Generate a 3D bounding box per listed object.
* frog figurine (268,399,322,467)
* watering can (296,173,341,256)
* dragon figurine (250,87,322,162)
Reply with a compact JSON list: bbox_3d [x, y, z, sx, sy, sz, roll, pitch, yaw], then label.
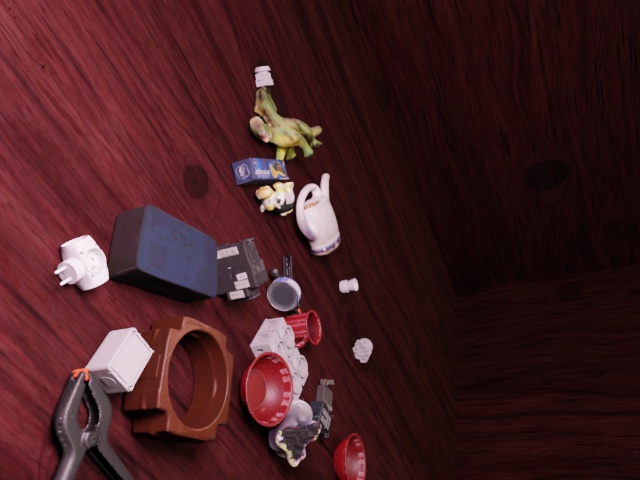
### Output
[{"bbox_3d":[-0.066,0.455,1.250,0.159,0.122,0.138,165,-61,-82],"label":"frog figurine"},{"bbox_3d":[0.005,-0.084,1.670,0.354,0.103,0.221,-53,128,-62],"label":"watering can"},{"bbox_3d":[-0.108,-0.363,1.574,0.240,0.121,0.419,59,26,-19],"label":"dragon figurine"}]
